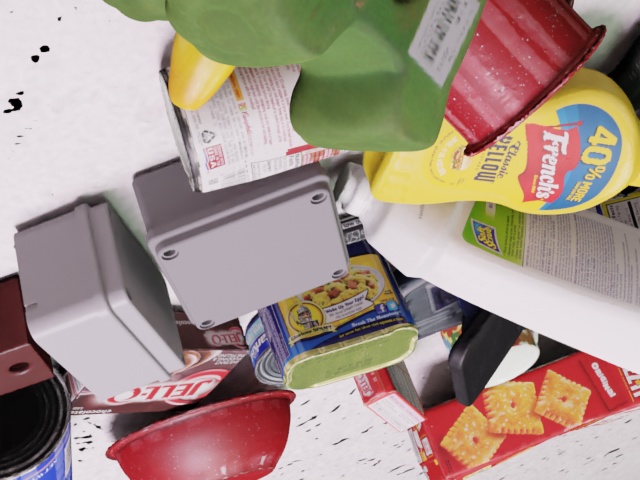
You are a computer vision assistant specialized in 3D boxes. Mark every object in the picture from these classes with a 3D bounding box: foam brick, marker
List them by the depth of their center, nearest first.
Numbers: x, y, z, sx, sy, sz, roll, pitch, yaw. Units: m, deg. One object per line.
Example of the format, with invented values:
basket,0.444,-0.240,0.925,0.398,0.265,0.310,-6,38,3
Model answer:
foam brick,-0.211,0.066,0.659,0.078,0.051,0.053,-19,149,-6
marker,-0.005,0.001,0.722,0.121,0.020,0.020,-17,148,-9

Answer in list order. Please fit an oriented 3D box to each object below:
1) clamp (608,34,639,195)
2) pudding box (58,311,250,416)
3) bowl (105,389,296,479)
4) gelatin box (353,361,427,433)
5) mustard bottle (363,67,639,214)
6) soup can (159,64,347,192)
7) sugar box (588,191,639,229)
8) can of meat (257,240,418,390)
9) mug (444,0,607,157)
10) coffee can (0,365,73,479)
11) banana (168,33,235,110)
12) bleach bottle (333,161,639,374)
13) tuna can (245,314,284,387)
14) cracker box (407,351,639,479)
clamp,0.223,-0.098,0.697,0.164,0.036,0.210,10,139,-45
pudding box,-0.120,0.088,0.762,0.113,0.039,0.090,6,140,-37
bowl,-0.088,0.174,0.861,0.162,0.055,0.162,-18,163,-6
gelatin box,0.049,0.110,0.868,0.030,0.073,0.089,-28,148,11
mustard bottle,0.128,-0.059,0.634,0.191,0.058,0.096,5,130,-15
soup can,-0.026,-0.069,0.555,0.102,0.068,0.068,-17,148,-9
sugar box,0.259,-0.008,0.806,0.176,0.048,0.093,-17,159,10
can of meat,0.009,0.049,0.740,0.102,0.084,0.057,-16,148,-11
mug,0.087,-0.110,0.537,0.117,0.081,0.093,-48,-173,-28
coffee can,-0.220,0.153,0.727,0.102,0.103,0.140,-10,143,-20
banana,0.001,-0.134,0.481,0.198,0.069,0.037,-28,180,13
bleach bottle,0.127,0.003,0.704,0.250,0.102,0.068,22,137,-14
tuna can,-0.013,0.075,0.814,0.086,0.034,0.086,-16,148,-11
cracker box,0.197,0.165,1.009,0.213,0.072,0.164,-19,166,-5
